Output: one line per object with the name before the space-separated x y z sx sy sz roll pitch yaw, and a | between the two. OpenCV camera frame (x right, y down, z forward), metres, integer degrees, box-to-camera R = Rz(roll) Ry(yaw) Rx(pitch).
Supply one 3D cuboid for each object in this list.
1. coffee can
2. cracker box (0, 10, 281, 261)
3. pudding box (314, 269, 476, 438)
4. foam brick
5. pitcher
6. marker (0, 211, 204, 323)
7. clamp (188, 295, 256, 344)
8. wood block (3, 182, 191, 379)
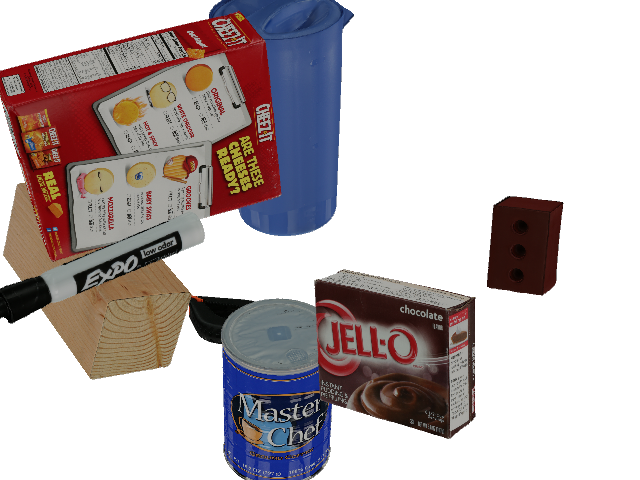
coffee can | -0.039 0.139 0.977 0.103 0.140 0.103 2 33 -1
cracker box | -0.149 -0.089 0.911 0.213 0.164 0.072 -18 43 -15
pudding box | 0.049 0.073 0.719 0.114 0.090 0.039 9 21 37
foam brick | 0.182 0.004 0.948 0.053 0.078 0.051 8 16 24
pitcher | -0.049 -0.126 1.101 0.149 0.243 0.144 8 35 14
marker | -0.116 0.014 0.564 0.120 0.020 0.020 -24 13 -31
clamp | -0.082 0.107 1.241 0.210 0.036 0.164 14 22 29
wood block | -0.223 0.032 1.046 0.090 0.091 0.206 -5 36 -40
